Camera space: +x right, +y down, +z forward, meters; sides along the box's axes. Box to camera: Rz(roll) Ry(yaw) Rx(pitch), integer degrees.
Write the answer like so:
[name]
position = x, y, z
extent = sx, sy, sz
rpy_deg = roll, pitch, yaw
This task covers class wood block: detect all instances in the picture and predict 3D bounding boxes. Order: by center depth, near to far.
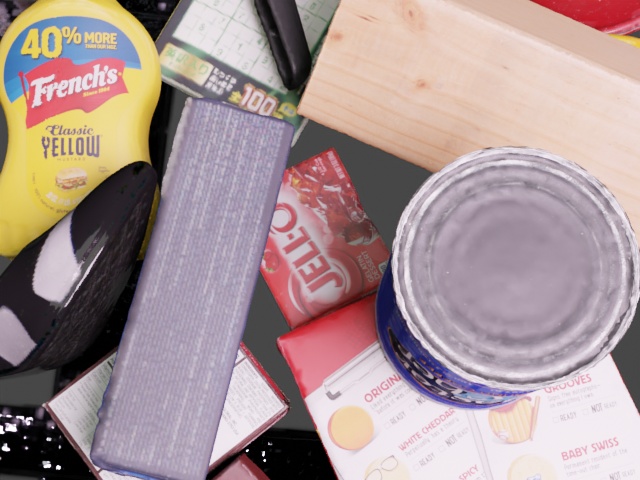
[wood block]
position = 0.103, -0.080, 0.589
extent = 0.206, 0.090, 0.090
rpy_deg = 23, 117, -2

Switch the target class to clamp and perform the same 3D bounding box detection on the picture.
[clamp]
position = -0.049, -0.197, 0.637
extent = 0.164, 0.036, 0.210
rpy_deg = 29, 69, -9

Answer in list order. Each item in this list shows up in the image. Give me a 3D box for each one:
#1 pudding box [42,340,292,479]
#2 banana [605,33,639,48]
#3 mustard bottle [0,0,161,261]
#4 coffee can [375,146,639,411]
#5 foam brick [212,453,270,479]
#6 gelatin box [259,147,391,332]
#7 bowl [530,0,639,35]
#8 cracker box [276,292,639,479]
[pudding box]
position = -0.087, 0.095, 0.614
extent = 0.113, 0.039, 0.090
rpy_deg = -37, 81, -7
[banana]
position = 0.096, -0.129, 0.640
extent = 0.198, 0.037, 0.070
rpy_deg = 27, 118, -1
[mustard bottle]
position = -0.142, -0.084, 0.631
extent = 0.096, 0.058, 0.191
rpy_deg = -2, 82, -1
[coffee can]
position = 0.080, 0.025, 0.501
extent = 0.103, 0.140, 0.103
rpy_deg = 0, 78, 0
[foam brick]
position = -0.056, 0.163, 0.594
extent = 0.078, 0.053, 0.051
rpy_deg = -40, 82, -6
[gelatin box]
position = -0.004, 0.001, 0.632
extent = 0.073, 0.030, 0.089
rpy_deg = -27, 81, -3
[bowl]
position = 0.162, -0.206, 0.652
extent = 0.162, 0.055, 0.162
rpy_deg = 0, 80, 1
[cracker box]
position = 0.093, 0.121, 0.590
extent = 0.164, 0.072, 0.214
rpy_deg = -24, 80, -5
